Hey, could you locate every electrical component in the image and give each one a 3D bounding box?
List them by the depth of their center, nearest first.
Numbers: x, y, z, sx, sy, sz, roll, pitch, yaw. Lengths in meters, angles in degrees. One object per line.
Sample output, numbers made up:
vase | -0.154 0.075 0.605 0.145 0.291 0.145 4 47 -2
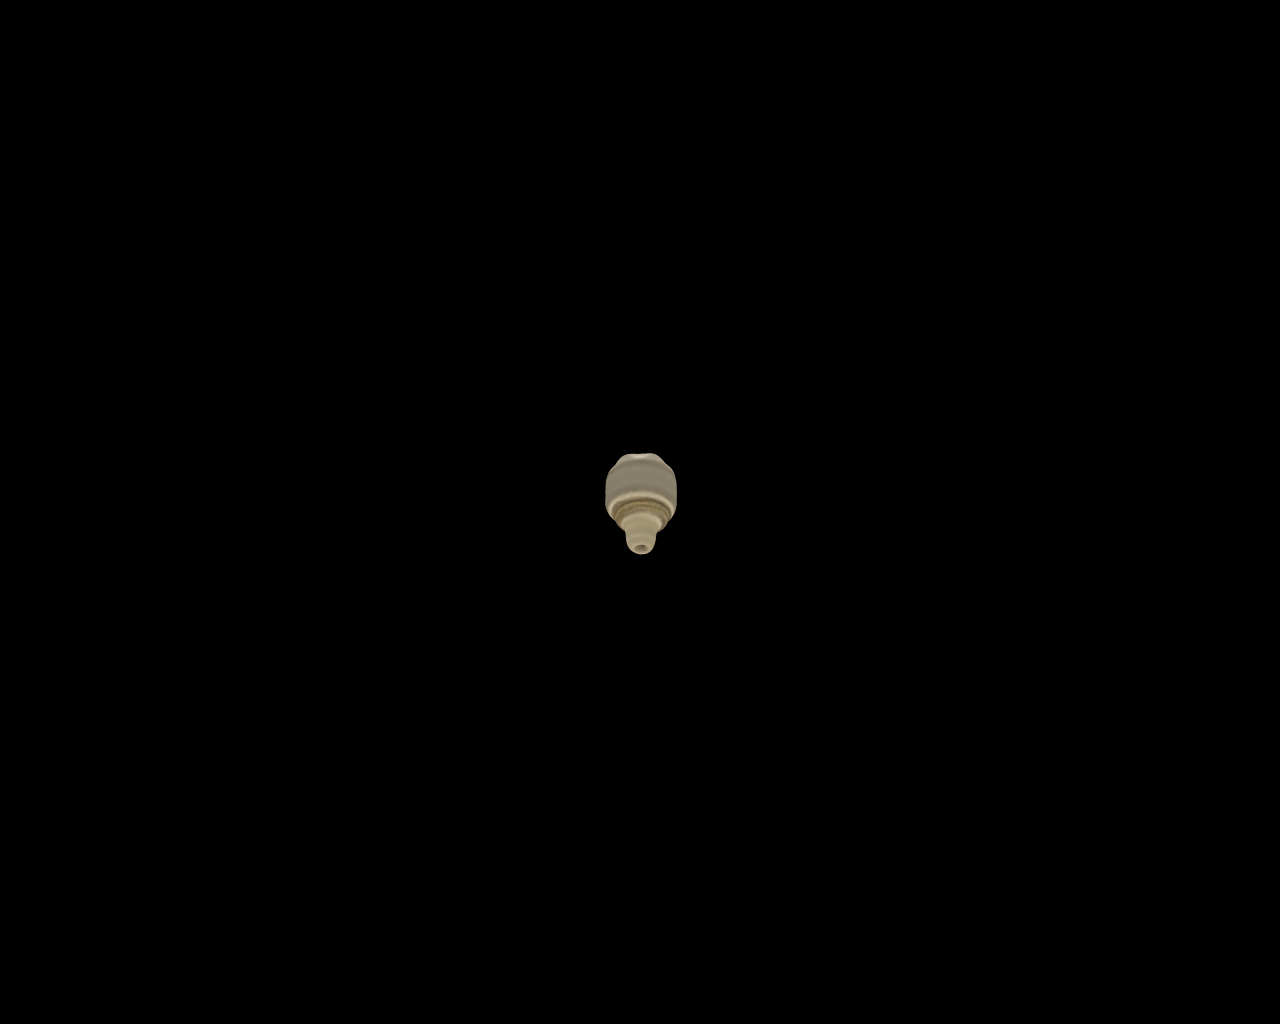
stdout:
electrical component | 0.001 -0.003 0.650 0.043 0.062 0.043 0 -35 0
